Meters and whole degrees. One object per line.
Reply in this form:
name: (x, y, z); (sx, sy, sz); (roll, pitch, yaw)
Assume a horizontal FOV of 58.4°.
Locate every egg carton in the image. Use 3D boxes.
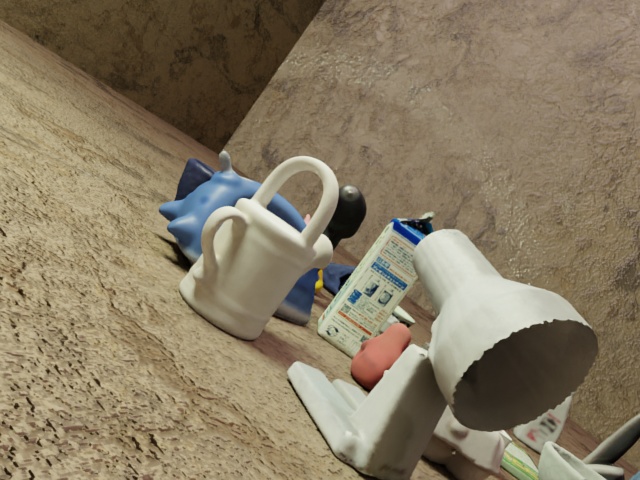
egg carton: (0.134, 0.205, 0.648); (0.150, 0.069, 0.107); (35, 4, -4)

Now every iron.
iron: (-0.075, 0.003, 0.757); (0.259, 0.141, 0.118); (33, 4, -30)

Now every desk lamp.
desk lamp: (0.095, 0.101, 0.493); (0.118, 0.213, 0.202); (33, 4, -34)

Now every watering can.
watering can: (-0.050, 0.000, 0.610); (0.100, 0.194, 0.173); (36, 4, 14)

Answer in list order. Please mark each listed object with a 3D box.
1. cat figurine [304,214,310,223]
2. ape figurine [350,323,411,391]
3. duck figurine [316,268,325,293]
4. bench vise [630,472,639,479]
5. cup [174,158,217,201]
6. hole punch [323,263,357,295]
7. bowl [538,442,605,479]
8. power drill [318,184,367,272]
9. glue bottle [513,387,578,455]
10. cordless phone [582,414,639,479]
cat figurine: (-0.050, -0.001, 1.209); (0.067, 0.117, 0.127); (35, 4, -15)
ape figurine: (0.086, 0.150, 0.739); (0.076, 0.092, 0.077); (32, 5, -46)
duck figurine: (-0.013, 0.052, 1.126); (0.077, 0.086, 0.105); (37, 4, 21)
bench vise: (0.236, 0.206, 0.400); (0.121, 0.219, 0.208); (38, 5, 37)
cup: (-0.200, -0.075, 0.962); (0.091, 0.095, 0.118); (36, 4, 1)
hole punch: (0.054, 0.083, 1.304); (0.100, 0.091, 0.109); (37, 4, 26)
bowl: (0.347, 0.347, 0.744); (0.167, 0.074, 0.167); (35, 4, -2)
power drill: (0.009, 0.004, 0.983); (0.075, 0.208, 0.230); (36, 4, 5)
glue bottle: (0.462, 0.338, 1.132); (0.078, 0.173, 0.037); (35, 4, -10)
cordless phone: (0.481, 0.358, 0.959); (0.094, 0.185, 0.148); (38, 4, 29)
